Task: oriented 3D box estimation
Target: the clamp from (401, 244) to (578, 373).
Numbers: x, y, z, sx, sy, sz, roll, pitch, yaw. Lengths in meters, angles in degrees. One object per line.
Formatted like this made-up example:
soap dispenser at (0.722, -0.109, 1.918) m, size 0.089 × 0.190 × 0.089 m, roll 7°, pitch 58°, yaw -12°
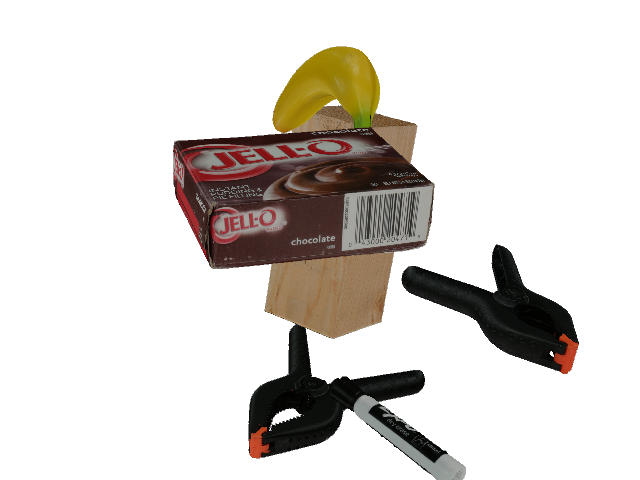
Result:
clamp at (0.168, 0.055, 0.939) m, size 0.120 × 0.039 × 0.172 m, roll -24°, pitch 44°, yaw -33°

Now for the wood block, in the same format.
wood block at (0.019, -0.022, 1.048) m, size 0.090 × 0.206 × 0.090 m, roll 19°, pitch 18°, yaw 32°

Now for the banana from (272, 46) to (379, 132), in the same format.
banana at (0.003, -0.110, 0.793) m, size 0.037 × 0.069 × 0.198 m, roll 26°, pitch 0°, yaw -19°

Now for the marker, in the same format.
marker at (0.050, 0.131, 0.742) m, size 0.020 × 0.020 × 0.121 m, roll 0°, pitch 26°, yaw -48°

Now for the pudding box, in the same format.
pudding box at (-0.012, -0.024, 0.537) m, size 0.113 × 0.039 × 0.090 m, roll -4°, pitch 26°, yaw -18°

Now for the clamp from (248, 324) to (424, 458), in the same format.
clamp at (0.002, 0.159, 1.086) m, size 0.165 × 0.036 × 0.209 m, roll 15°, pitch 30°, yaw 21°
